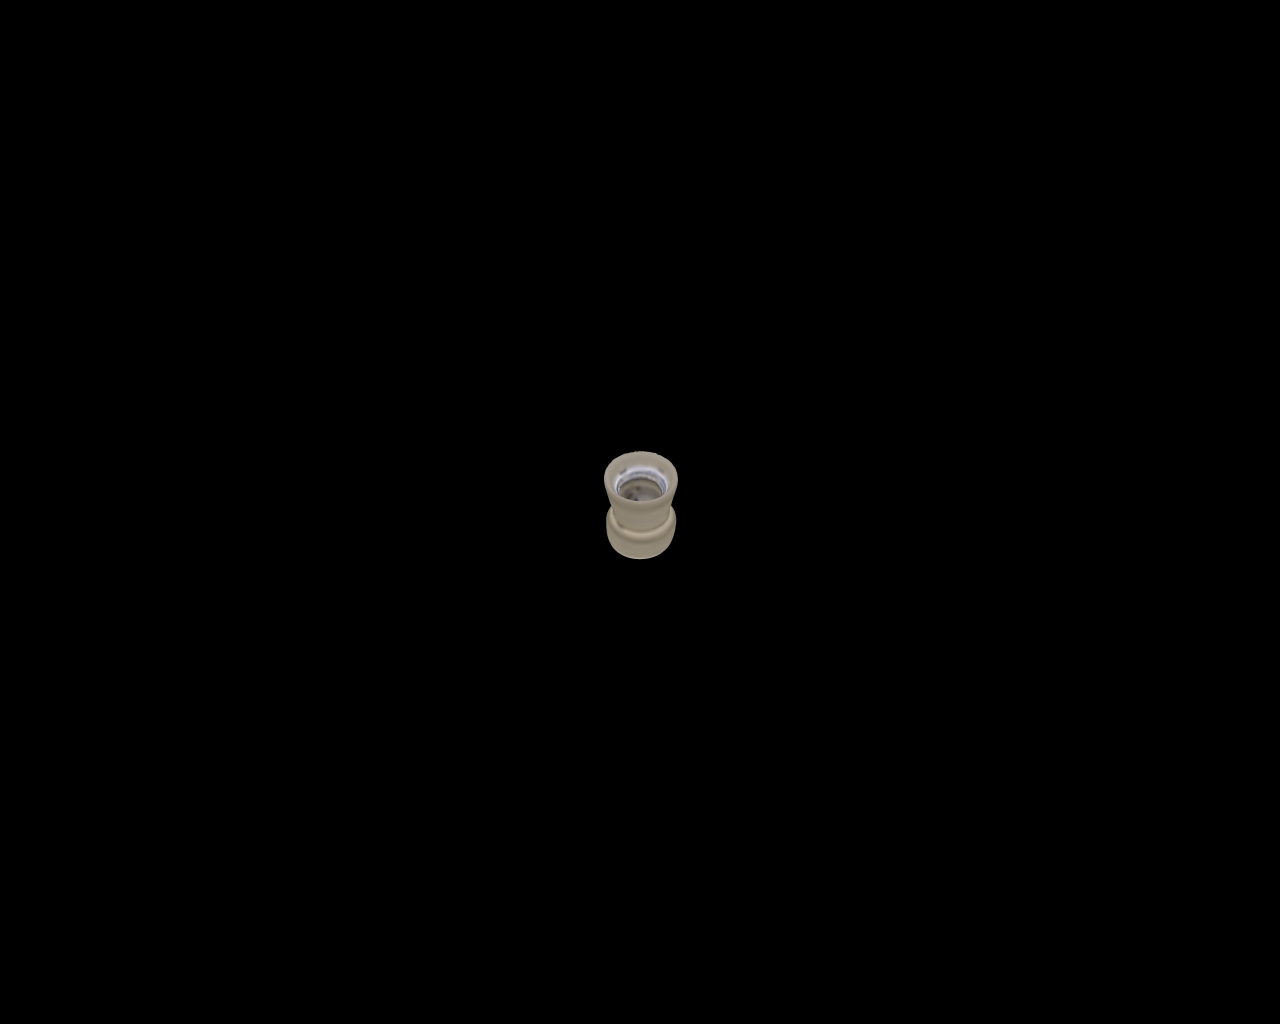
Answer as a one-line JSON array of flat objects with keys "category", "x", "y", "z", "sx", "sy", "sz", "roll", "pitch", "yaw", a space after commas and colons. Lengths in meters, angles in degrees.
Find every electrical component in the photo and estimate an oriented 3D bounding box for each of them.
[{"category": "electrical component", "x": 0.001, "y": -0.003, "z": 0.650, "sx": 0.045, "sy": 0.045, "sz": 0.055, "roll": 0, "pitch": -43, "yaw": 0}]
